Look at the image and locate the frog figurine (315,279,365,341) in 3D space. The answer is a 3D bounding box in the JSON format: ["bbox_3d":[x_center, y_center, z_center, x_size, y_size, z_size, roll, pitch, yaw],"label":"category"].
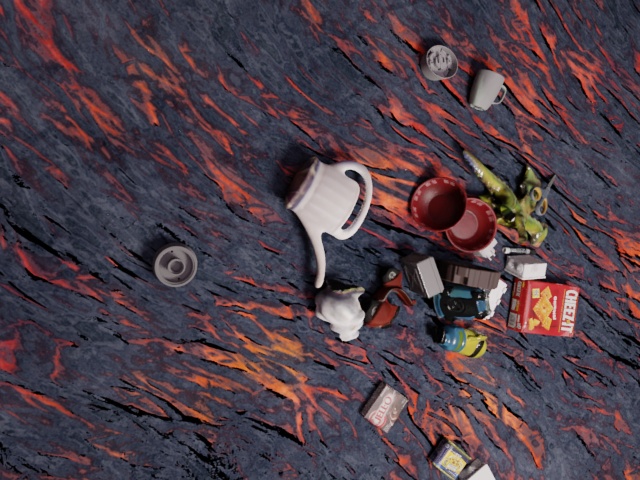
[{"bbox_3d":[0.052,0.198,1.372,0.137,0.124,0.158,5,101,13],"label":"frog figurine"}]

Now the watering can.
[{"bbox_3d":[0.004,-0.068,1.348,0.223,0.104,0.350,30,81,-17],"label":"watering can"}]

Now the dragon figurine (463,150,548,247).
[{"bbox_3d":[0.588,-0.140,1.574,0.246,0.121,0.406,-36,105,-32],"label":"dragon figurine"}]
